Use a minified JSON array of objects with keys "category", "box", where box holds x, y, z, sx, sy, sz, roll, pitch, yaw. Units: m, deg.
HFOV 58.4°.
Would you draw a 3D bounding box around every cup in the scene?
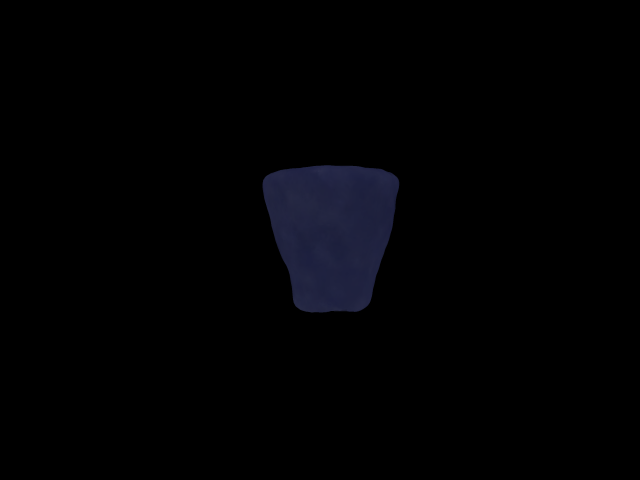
[{"category":"cup","box":[0.004,0.001,0.400,0.092,0.095,0.117,0,0,-15]}]
